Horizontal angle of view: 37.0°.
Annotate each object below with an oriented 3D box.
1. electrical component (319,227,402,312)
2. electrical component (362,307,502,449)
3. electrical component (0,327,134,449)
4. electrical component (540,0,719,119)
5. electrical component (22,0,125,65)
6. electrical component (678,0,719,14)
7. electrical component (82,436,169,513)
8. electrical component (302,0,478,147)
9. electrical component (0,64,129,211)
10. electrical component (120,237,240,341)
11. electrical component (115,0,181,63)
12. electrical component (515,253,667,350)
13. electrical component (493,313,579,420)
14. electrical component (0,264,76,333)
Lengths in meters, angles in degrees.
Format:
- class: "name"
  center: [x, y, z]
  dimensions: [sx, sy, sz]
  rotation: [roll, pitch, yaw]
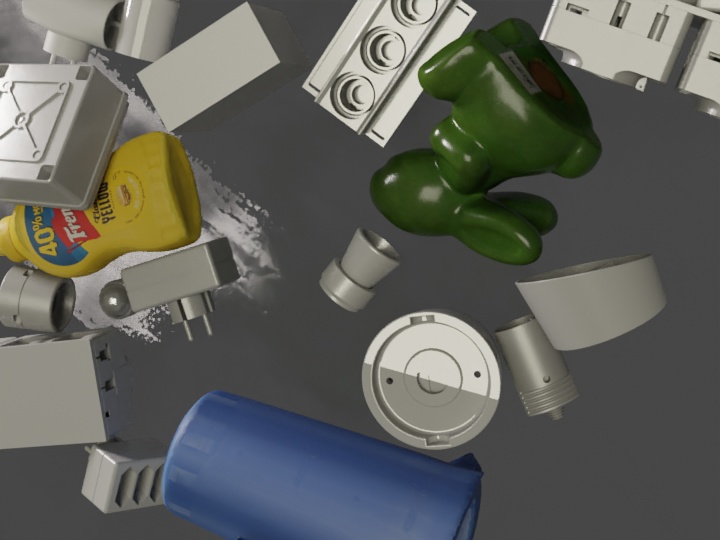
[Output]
- class: "electrical component"
  center: [0.000, 0.000, 0.861]
  dimensions: [0.045, 0.045, 0.055]
  rotation: [41, 106, 6]
- class: "electrical component"
  center: [0.061, 0.081, 0.848]
  dimensions: [0.108, 0.060, 0.108]
  rotation: [2, 98, 15]
- class: "electrical component"
  center: [-0.281, 0.104, 0.941]
  dimensions: [0.150, 0.062, 0.089]
  rotation: [-6, 96, 16]
- class: "electrical component"
  center: [0.225, -0.147, 0.748]
  dimensions: [0.186, 0.105, 0.060]
  rotation: [22, 103, 11]
- class: "electrical component"
  center: [-0.241, -0.198, 0.897]
  dimensions: [0.077, 0.044, 0.079]
  rotation: [21, 103, 11]
- class: "electrical component"
  center: [0.240, -0.203, 0.757]
  dimensions: [0.077, 0.066, 0.047]
  rotation: [8, 100, 14]
- class: "electrical component"
  center: [-0.210, 0.169, 0.934]
  dimensions: [0.077, 0.066, 0.047]
  rotation: [25, 105, 40]
- class: "electrical component"
  center: [0.024, -0.167, 0.819]
  dimensions: [0.079, 0.063, 0.121]
  rotation: [37, 108, 6]
- class: "electrical component"
  center: [-0.259, -0.109, 0.877]
  dimensions: [0.109, 0.056, 0.108]
  rotation: [6, 70, 27]
- class: "electrical component"
  center: [-0.144, 0.022, 0.901]
  dimensions: [0.083, 0.047, 0.075]
  rotation: [-17, 93, 17]
- class: "electrical component"
  center: [-0.170, -0.213, 0.877]
  dimensions: [0.043, 0.043, 0.081]
  rotation: [17, 101, 12]
- class: "electrical component"
  center: [0.172, 0.016, 0.791]
  dimensions: [0.099, 0.099, 0.064]
  rotation: [-24, 97, 17]
- class: "electrical component"
  center: [0.139, 0.077, 0.836]
  dimensions: [0.043, 0.043, 0.081]
  rotation: [-22, 92, 17]
- class: "electrical component"
  center: [-0.279, 0.026, 0.935]
  dimensions: [0.047, 0.055, 0.055]
  rotation: [10, 100, 10]
